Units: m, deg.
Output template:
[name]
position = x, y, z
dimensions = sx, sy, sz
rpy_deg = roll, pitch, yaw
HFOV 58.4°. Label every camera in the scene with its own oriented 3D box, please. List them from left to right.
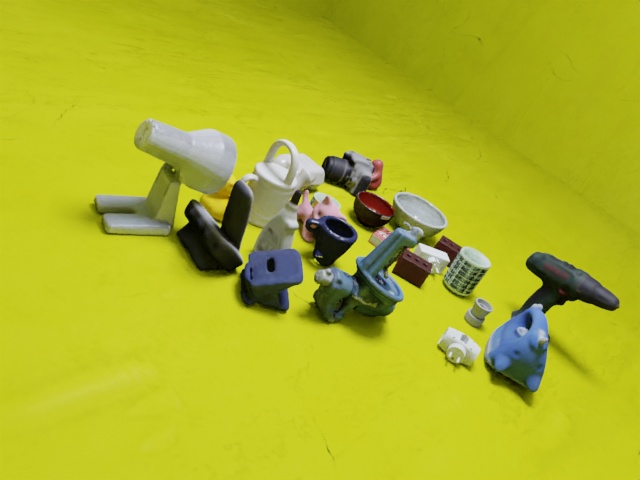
[camera]
position = 0.076, -0.209, 1.635
dimensions = 0.137, 0.100, 0.143
rpy_deg = 16, 31, -21

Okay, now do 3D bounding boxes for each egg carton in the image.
[egg carton]
position = -0.059, -0.174, 1.491
dimensions = 0.107, 0.069, 0.151
rpy_deg = 42, 31, 24

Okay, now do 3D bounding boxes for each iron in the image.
[iron]
position = 0.446, 0.206, 1.242
dimensions = 0.118, 0.141, 0.259
rpy_deg = 31, 28, 5

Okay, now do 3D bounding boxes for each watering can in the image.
[watering can]
position = -0.097, -0.132, 1.258
dimensions = 0.100, 0.194, 0.173
rpy_deg = 36, 29, 15

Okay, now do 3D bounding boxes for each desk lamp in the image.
[desk lamp]
position = -0.278, -0.116, 1.051
dimensions = 0.204, 0.213, 0.117
rpy_deg = 1, 39, -41

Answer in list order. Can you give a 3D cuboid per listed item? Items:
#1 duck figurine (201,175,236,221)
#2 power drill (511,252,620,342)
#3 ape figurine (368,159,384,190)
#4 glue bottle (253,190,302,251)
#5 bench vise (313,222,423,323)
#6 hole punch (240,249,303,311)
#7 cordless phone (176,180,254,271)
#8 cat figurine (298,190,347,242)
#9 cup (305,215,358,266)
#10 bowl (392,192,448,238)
[duck figurine]
position = -0.204, -0.098, 1.221
dimensions = 0.078, 0.086, 0.104
rpy_deg = 4, 37, -38
[power drill]
position = 0.566, 0.147, 1.374
dimensions = 0.076, 0.208, 0.229
rpy_deg = -1, 40, -42
[ape figurine]
position = 0.157, -0.200, 1.703
dimensions = 0.076, 0.092, 0.078
rpy_deg = 27, 28, -2
[glue bottle]
position = -0.073, -0.025, 1.126
dimensions = 0.037, 0.173, 0.078
rpy_deg = -4, 42, -44
[bench vise]
position = 0.099, 0.066, 1.081
dimensions = 0.208, 0.219, 0.121
rpy_deg = -8, 45, -48
[hole punch]
position = -0.090, 0.064, 1.052
dimensions = 0.101, 0.091, 0.108
rpy_deg = 17, 30, -21
[cordless phone]
position = -0.180, -0.048, 1.056
dimensions = 0.094, 0.185, 0.147
rpy_deg = -7, 44, -47
[cat figurine]
position = -0.004, -0.061, 1.304
dimensions = 0.067, 0.117, 0.127
rpy_deg = -9, 45, -48
[cup]
position = 0.011, 0.004, 1.235
dimensions = 0.118, 0.095, 0.091
rpy_deg = 18, 30, -18
[bowl]
position = 0.263, -0.057, 1.580
dimensions = 0.168, 0.074, 0.167
rpy_deg = 22, 29, -12
